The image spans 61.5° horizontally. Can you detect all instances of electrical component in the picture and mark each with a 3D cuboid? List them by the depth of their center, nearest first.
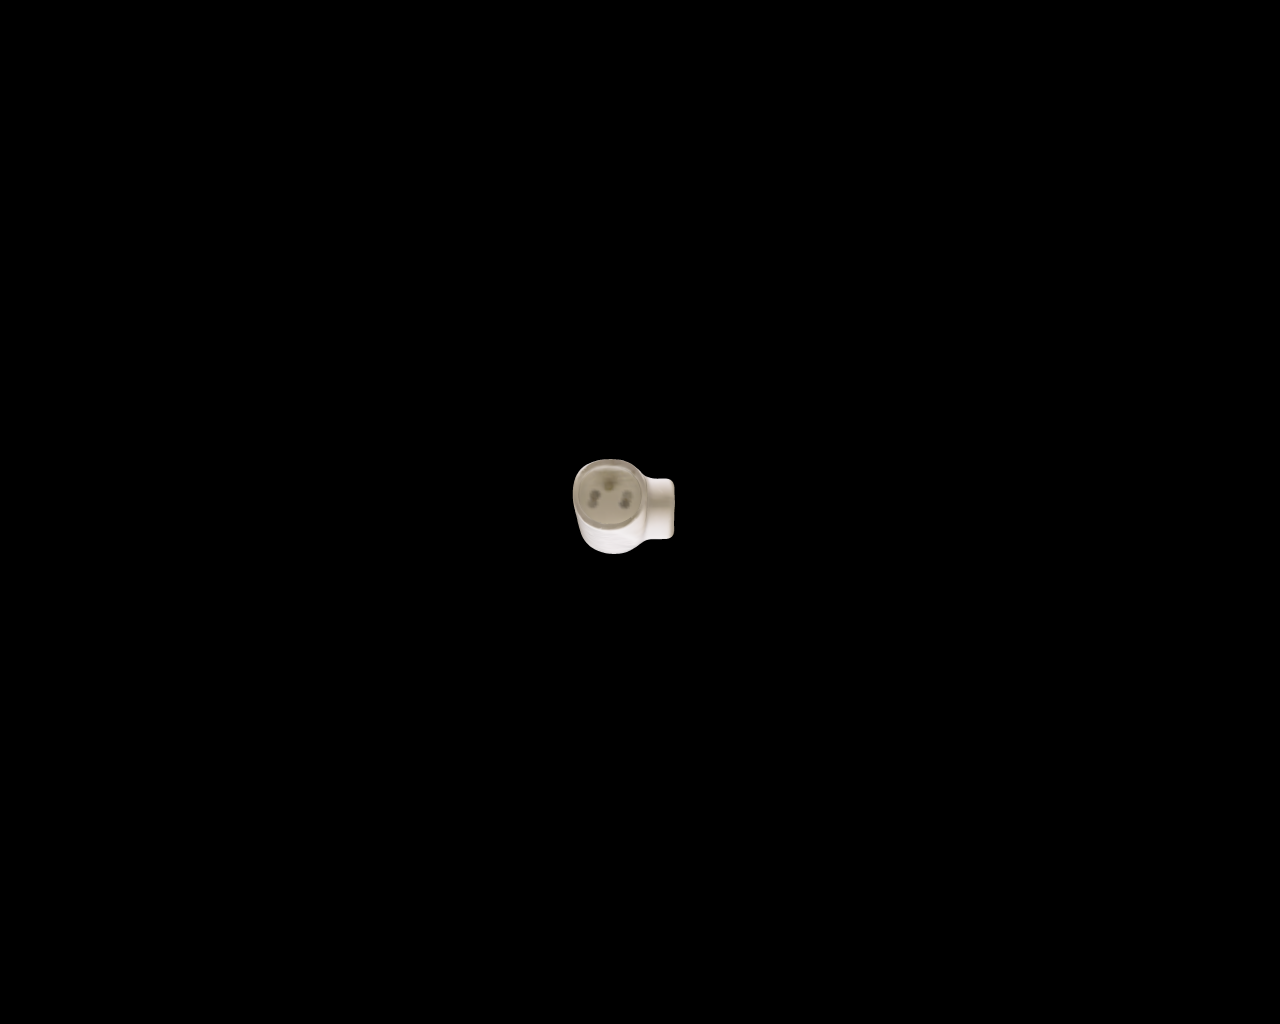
[{"bbox_3d":[0.001,-0.003,0.650,0.079,0.044,0.077,0,-13,0],"label":"electrical component"}]
